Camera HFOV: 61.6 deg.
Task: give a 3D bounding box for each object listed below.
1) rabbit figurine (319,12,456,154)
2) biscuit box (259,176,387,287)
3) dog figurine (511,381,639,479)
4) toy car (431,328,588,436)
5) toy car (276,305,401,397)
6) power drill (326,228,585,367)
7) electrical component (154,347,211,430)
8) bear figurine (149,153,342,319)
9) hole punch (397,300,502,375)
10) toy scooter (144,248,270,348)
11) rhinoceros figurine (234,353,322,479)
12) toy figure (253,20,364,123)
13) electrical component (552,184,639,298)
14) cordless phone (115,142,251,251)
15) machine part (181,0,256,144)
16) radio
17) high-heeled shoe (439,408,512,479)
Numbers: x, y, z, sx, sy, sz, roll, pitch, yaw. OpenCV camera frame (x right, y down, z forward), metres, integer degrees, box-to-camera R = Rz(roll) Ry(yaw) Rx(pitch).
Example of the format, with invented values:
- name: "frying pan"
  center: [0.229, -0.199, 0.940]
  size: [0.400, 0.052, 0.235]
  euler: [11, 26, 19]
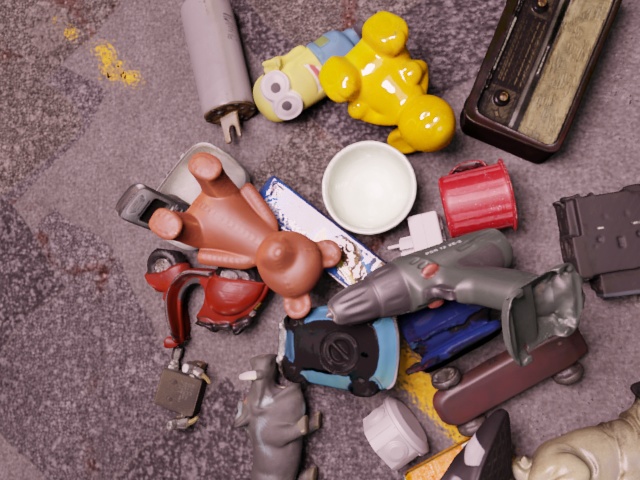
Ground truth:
- name: "rabbit figurine"
  center: [0.101, -0.167, 0.676]
  size: [0.122, 0.162, 0.173]
  euler: [-43, 63, 1]
- name: "biscuit box"
  center: [-0.001, -0.002, 0.724]
  size: [0.203, 0.063, 0.059]
  euler: [38, 89, 10]
- name: "dog figurine"
  center: [0.342, 0.237, 0.640]
  size: [0.172, 0.121, 0.190]
  euler: [24, 74, 7]
- name: "toy car"
  center: [0.234, 0.167, 0.674]
  size: [0.202, 0.053, 0.089]
  euler: [-32, 98, 4]
- name: "toy car"
  center: [0.030, 0.136, 0.684]
  size: [0.162, 0.103, 0.109]
  euler: [-3, 81, 21]
- name: "power drill"
  center: [0.146, 0.060, 0.567]
  size: [0.232, 0.207, 0.085]
  euler: [-22, 103, -24]
- name: "electrical component"
  center: [-0.189, 0.208, 0.741]
  size: [0.078, 0.045, 0.102]
  euler: [21, 88, 9]
- name: "bear figurine"
  center: [-0.082, 0.001, 0.647]
  size: [0.196, 0.131, 0.120]
  euler: [33, 84, 21]
- name: "hole punch"
  center: [0.157, 0.103, 0.667]
  size: [0.142, 0.115, 0.092]
  euler: [-27, 73, 5]
- name: "toy scooter"
  center: [-0.159, 0.087, 0.734]
  size: [0.184, 0.075, 0.135]
  euler: [6, 85, 13]
- name: "rhinoceros figurine"
  center: [-0.058, 0.246, 0.708]
  size: [0.112, 0.073, 0.190]
  euler: [-5, 86, 19]
- name: "toy figure"
  center: [-0.007, -0.226, 0.739]
  size: [0.180, 0.089, 0.082]
  euler: [-35, 85, -4]
- name: "electrical component"
  center: [0.365, 0.003, 0.669]
  size: [0.115, 0.058, 0.134]
  euler: [-11, 82, 10]
- name: "cordless phone"
  center: [-0.182, -0.068, 0.697]
  size: [0.089, 0.184, 0.146]
  euler: [39, 92, 15]
- name: "machine part"
  center: [-0.145, -0.256, 0.764]
  size: [0.079, 0.079, 0.243]
  euler: [-14, 82, 7]
- name: "radio"
  center: [0.279, -0.228, 0.696]
  size: [0.131, 0.073, 0.229]
  euler: [22, 88, 10]
- name: "high-heeled shoe"
  center: [0.127, 0.301, 0.631]
  size: [0.145, 0.086, 0.249]
  euler: [5, 57, 46]
